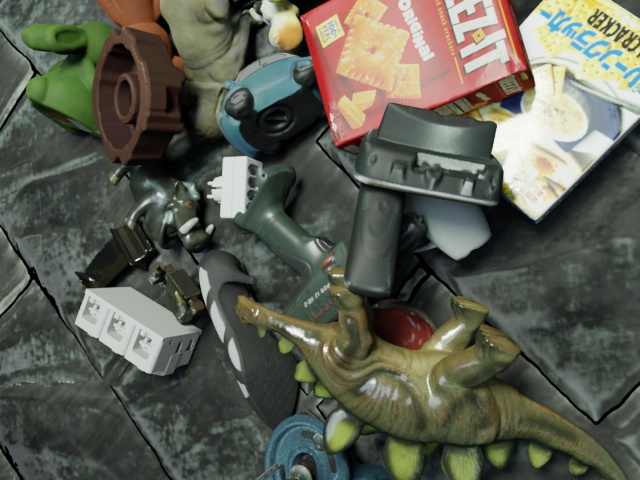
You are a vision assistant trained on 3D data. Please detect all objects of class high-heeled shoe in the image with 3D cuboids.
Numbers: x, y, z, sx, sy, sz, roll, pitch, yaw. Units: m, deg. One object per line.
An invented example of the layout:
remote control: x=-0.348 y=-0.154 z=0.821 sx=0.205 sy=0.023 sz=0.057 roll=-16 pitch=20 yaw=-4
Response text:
high-heeled shoe: x=-0.110 y=0.136 z=0.730 sx=0.145 sy=0.086 sz=0.248 roll=1 pitch=103 yaw=51

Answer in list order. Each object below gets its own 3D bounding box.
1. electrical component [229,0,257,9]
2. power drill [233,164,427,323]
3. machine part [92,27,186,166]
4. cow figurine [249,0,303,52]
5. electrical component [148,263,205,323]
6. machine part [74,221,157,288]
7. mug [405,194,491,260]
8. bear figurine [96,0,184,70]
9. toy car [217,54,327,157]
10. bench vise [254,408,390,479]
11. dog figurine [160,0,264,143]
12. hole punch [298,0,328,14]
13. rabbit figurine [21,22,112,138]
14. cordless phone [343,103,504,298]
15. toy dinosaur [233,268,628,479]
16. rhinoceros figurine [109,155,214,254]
electrical component: x=-0.116 y=-0.394 z=0.739 sx=0.115 sy=0.058 sz=0.134 roll=-20 pitch=109 yaw=23
power drill: x=-0.001 y=-0.002 z=0.665 sx=0.207 sy=0.086 sz=0.232 roll=44 pitch=120 yaw=16
machine part: x=-0.245 y=-0.187 z=0.716 sx=0.180 sy=0.056 sz=0.179 roll=6 pitch=99 yaw=45
cow figurine: x=-0.056 y=-0.332 z=0.680 sx=0.098 sy=0.068 sz=0.167 roll=45 pitch=137 yaw=45
electrical component: x=-0.204 y=0.076 z=0.757 sx=0.102 sy=0.045 sz=0.078 roll=50 pitch=135 yaw=24
machine part: x=-0.315 y=0.032 z=0.830 sx=0.139 sy=0.039 sz=0.084 roll=-38 pitch=79 yaw=15
mug: x=0.138 y=-0.024 z=0.622 sx=0.109 sy=0.081 sz=0.107 roll=-39 pitch=80 yaw=12
bear figurine: x=-0.271 y=-0.336 z=0.807 sx=0.120 sy=0.132 sz=0.195 roll=-17 pitch=113 yaw=-12
toy car: x=-0.061 y=-0.192 z=0.705 sx=0.162 sy=0.109 sz=0.103 roll=-30 pitch=58 yaw=9
bench vise: x=0.001 y=0.280 z=0.586 sx=0.224 sy=0.240 sz=0.129 roll=47 pitch=109 yaw=35
dog figurine: x=-0.161 y=-0.240 z=0.715 sx=0.121 sy=0.172 sz=0.190 roll=6 pitch=82 yaw=34
hole punch: x=0.032 y=-0.330 z=0.689 sx=0.142 sy=0.092 sz=0.115 roll=61 pitch=143 yaw=13
rabbit figurine: x=-0.375 y=-0.266 z=0.826 sx=0.121 sy=0.159 sz=0.170 roll=13 pitch=77 yaw=33
cordless phone: x=0.098 y=-0.028 z=0.520 sx=0.147 sy=0.088 sz=0.184 roll=11 pitch=70 yaw=1
toy dinosaur: x=0.123 y=0.159 z=0.560 sx=0.472 sy=0.105 sz=0.198 roll=18 pitch=109 yaw=7
rhinoceros figurine: x=-0.225 y=-0.056 z=0.783 sx=0.112 sy=0.073 sz=0.190 roll=-36 pitch=70 yaw=4
